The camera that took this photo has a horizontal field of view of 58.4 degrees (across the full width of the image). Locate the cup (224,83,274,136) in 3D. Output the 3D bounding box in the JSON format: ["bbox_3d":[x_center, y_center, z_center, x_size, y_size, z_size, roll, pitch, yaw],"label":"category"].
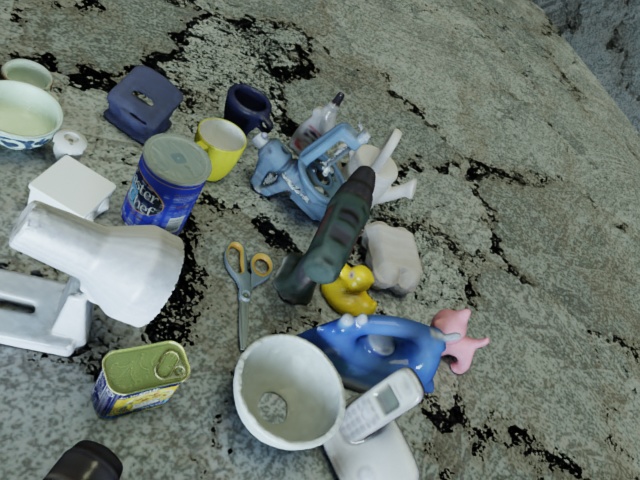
[{"bbox_3d":[-0.144,-0.236,1.129,0.117,0.095,0.092,48,42,12],"label":"cup"}]

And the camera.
[{"bbox_3d":[-0.246,0.281,0.579,0.143,0.100,0.137,34,41,-4],"label":"camera"}]

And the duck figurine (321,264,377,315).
[{"bbox_3d":[0.063,0.083,0.994,0.104,0.086,0.078,40,41,3],"label":"duck figurine"}]

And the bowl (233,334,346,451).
[{"bbox_3d":[-0.052,0.220,0.795,0.168,0.074,0.167,20,44,-20],"label":"bowl"}]

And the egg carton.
[{"bbox_3d":[0.137,0.034,1.103,0.107,0.069,0.150,14,46,-25],"label":"egg carton"}]

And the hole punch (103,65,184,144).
[{"bbox_3d":[-0.311,-0.241,1.017,0.109,0.091,0.101,35,41,-3],"label":"hole punch"}]

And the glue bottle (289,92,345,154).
[{"bbox_3d":[0.003,-0.237,1.176,0.078,0.173,0.037,39,41,1],"label":"glue bottle"}]

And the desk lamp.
[{"bbox_3d":[-0.287,0.048,0.677,0.204,0.213,0.118,16,45,-23],"label":"desk lamp"}]

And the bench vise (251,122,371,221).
[{"bbox_3d":[-0.020,-0.140,1.036,0.208,0.219,0.121,19,44,-20],"label":"bench vise"}]

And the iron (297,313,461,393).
[{"bbox_3d":[0.088,0.160,0.899,0.259,0.141,0.118,17,45,-23],"label":"iron"}]

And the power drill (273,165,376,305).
[{"bbox_3d":[0.009,0.003,0.934,0.076,0.208,0.230,30,41,-8],"label":"power drill"}]

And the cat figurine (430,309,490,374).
[{"bbox_3d":[0.240,0.169,1.017,0.128,0.117,0.067,26,42,-14],"label":"cat figurine"}]

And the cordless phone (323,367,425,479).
[{"bbox_3d":[0.091,0.265,0.771,0.094,0.185,0.147,-10,60,-41],"label":"cordless phone"}]

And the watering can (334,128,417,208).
[{"bbox_3d":[0.114,-0.141,1.152,0.173,0.193,0.101,20,44,-19],"label":"watering can"}]
